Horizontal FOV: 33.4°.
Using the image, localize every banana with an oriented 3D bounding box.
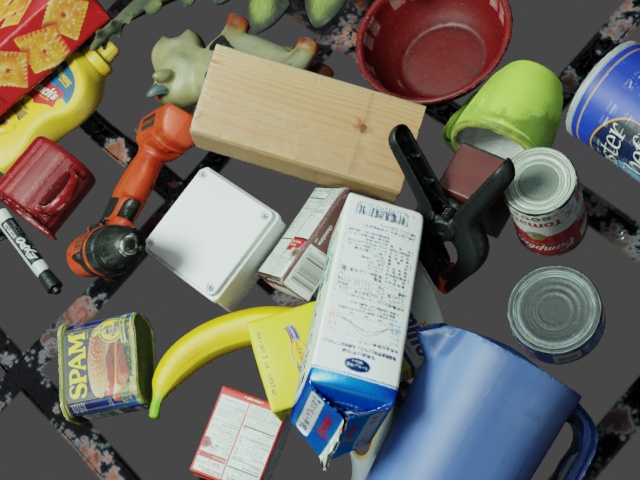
[{"bbox_3d":[-0.089,0.106,1.055,0.198,0.037,0.070,-28,70,4],"label":"banana"}]

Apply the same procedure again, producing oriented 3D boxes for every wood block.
[{"bbox_3d":[-0.013,-0.109,1.036,0.206,0.090,0.091,17,84,0],"label":"wood block"}]

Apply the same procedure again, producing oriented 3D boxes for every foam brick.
[{"bbox_3d":[0.152,-0.047,1.009,0.051,0.078,0.053,25,77,27],"label":"foam brick"}]

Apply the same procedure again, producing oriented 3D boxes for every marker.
[{"bbox_3d":[-0.320,0.014,1.174,0.020,0.020,0.121,-41,71,0],"label":"marker"}]

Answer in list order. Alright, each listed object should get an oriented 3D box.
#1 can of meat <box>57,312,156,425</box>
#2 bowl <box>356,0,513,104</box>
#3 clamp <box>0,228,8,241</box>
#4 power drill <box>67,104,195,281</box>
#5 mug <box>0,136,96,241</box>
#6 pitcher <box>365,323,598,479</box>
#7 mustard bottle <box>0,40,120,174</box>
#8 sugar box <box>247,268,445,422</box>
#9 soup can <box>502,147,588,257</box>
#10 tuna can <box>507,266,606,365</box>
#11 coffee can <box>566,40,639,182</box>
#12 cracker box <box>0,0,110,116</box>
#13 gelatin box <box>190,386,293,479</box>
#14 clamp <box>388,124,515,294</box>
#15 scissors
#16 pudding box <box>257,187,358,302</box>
[{"bbox_3d":[-0.214,0.129,1.080,0.084,0.057,0.102,-12,66,11],"label":"can of meat"},{"bbox_3d":[0.121,-0.197,1.090,0.162,0.055,0.162,-8,65,18],"label":"bowl"},{"bbox_3d":[-0.472,0.027,1.220,0.210,0.036,0.164,19,74,22],"label":"clamp"},{"bbox_3d":[-0.187,-0.046,1.092,0.185,0.057,0.187,-8,51,63],"label":"power drill"},{"bbox_3d":[-0.294,-0.057,1.157,0.081,0.093,0.117,-53,30,-12],"label":"mug"},{"bbox_3d":[0.115,0.204,0.897,0.149,0.144,0.243,27,86,34],"label":"pitcher"},{"bbox_3d":[-0.306,-0.160,1.225,0.191,0.058,0.096,-41,53,0],"label":"mustard bottle"},{"bbox_3d":[0.029,0.096,0.992,0.176,0.048,0.093,-19,68,1],"label":"sugar box"},{"bbox_3d":[0.205,-0.034,0.971,0.069,0.102,0.068,-7,66,16],"label":"soup can"},{"bbox_3d":[0.213,0.067,0.966,0.086,0.033,0.086,-7,67,17],"label":"tuna can"},{"bbox_3d":[0.309,-0.100,0.961,0.103,0.102,0.140,-46,62,-3],"label":"coffee can"},{"bbox_3d":[-0.358,-0.231,1.231,0.213,0.072,0.164,-41,35,0],"label":"cracker box"},{"bbox_3d":[-0.073,0.194,1.019,0.073,0.030,0.089,15,75,22],"label":"gelatin box"},{"bbox_3d":[0.109,-0.027,0.968,0.120,0.171,0.039,33,49,26],"label":"clamp"},{"bbox_3d":[0.050,0.236,0.966,0.096,0.016,0.201,7,72,22],"label":"scissors"},{"bbox_3d":[-0.007,0.001,1.040,0.039,0.090,0.113,38,81,-16],"label":"pudding box"}]
